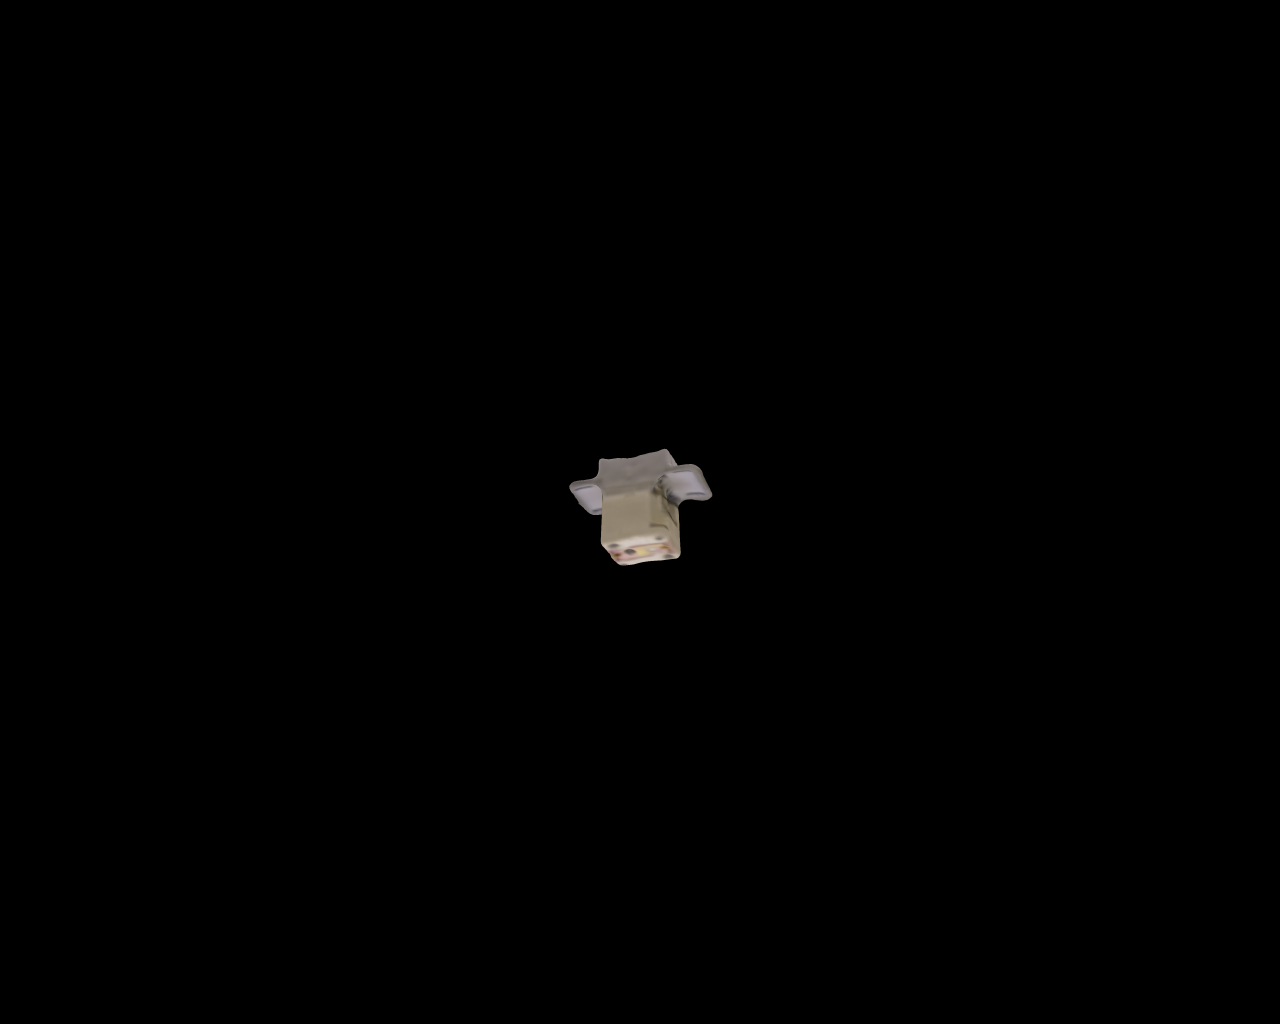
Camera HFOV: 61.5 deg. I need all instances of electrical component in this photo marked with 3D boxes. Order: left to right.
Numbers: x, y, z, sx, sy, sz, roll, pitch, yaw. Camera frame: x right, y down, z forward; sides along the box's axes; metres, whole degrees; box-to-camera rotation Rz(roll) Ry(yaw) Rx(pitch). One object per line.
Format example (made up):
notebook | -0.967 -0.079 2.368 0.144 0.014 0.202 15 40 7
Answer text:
electrical component | 0.001 -0.003 0.650 0.081 0.064 0.042 -8 -28 16
